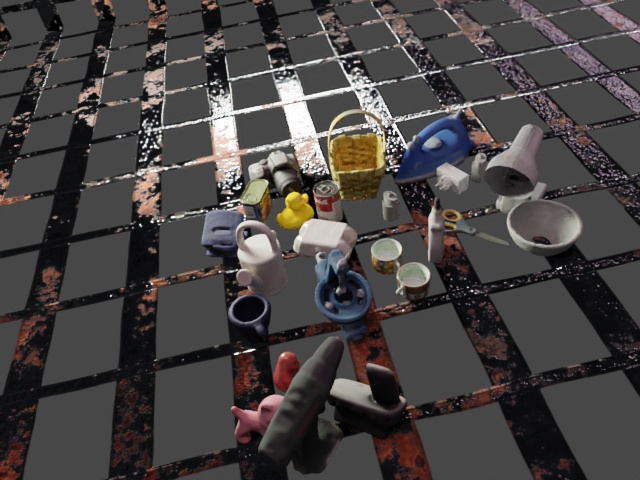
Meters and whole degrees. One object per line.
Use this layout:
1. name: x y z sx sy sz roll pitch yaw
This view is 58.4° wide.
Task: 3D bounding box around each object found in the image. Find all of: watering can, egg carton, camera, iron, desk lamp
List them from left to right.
1. watering can: -0.137 0.039 1.313 0.101 0.194 0.172 -9 43 1
2. camera: -0.116 -0.177 1.602 0.143 0.101 0.136 -20 44 -11
3. egg carton: 0.013 0.005 1.412 0.150 0.069 0.107 8 46 18
4. iron: 0.308 -0.263 1.587 0.259 0.142 0.118 -30 47 -20
5. desk lamp: 0.484 -0.159 1.395 0.117 0.214 0.203 19 51 28

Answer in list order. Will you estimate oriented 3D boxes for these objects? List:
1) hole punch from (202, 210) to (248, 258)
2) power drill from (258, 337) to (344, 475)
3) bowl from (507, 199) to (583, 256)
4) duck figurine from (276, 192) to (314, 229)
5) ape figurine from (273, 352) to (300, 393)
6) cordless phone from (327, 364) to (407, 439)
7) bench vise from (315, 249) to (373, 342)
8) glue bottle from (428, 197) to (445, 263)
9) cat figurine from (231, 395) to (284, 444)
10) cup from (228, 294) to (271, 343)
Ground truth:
1. hole punch: -0.243 -0.016 1.463 0.108 0.091 0.101 0 44 11
2. power drill: -0.016 0.307 1.000 0.075 0.209 0.230 18 50 26
3. bowl: 0.521 -0.016 1.341 0.167 0.075 0.167 -5 44 5
4. duck figurine: -0.070 -0.084 1.508 0.105 0.086 0.077 -27 46 -17
5. ape figurine: -0.059 0.259 1.143 0.076 0.092 0.077 -9 43 1
6. cordless phone: 0.080 0.266 1.043 0.147 0.185 0.094 11 47 20
7. bench vise: 0.025 0.087 1.214 0.122 0.220 0.206 -33 48 -23
8. glue bottle: 0.270 -0.030 1.328 0.037 0.173 0.078 3 45 13
9. cat figurine: -0.103 0.326 1.062 0.127 0.118 0.067 0 44 10
10. cup: -0.137 0.186 1.231 0.092 0.095 0.117 -26 46 -16
